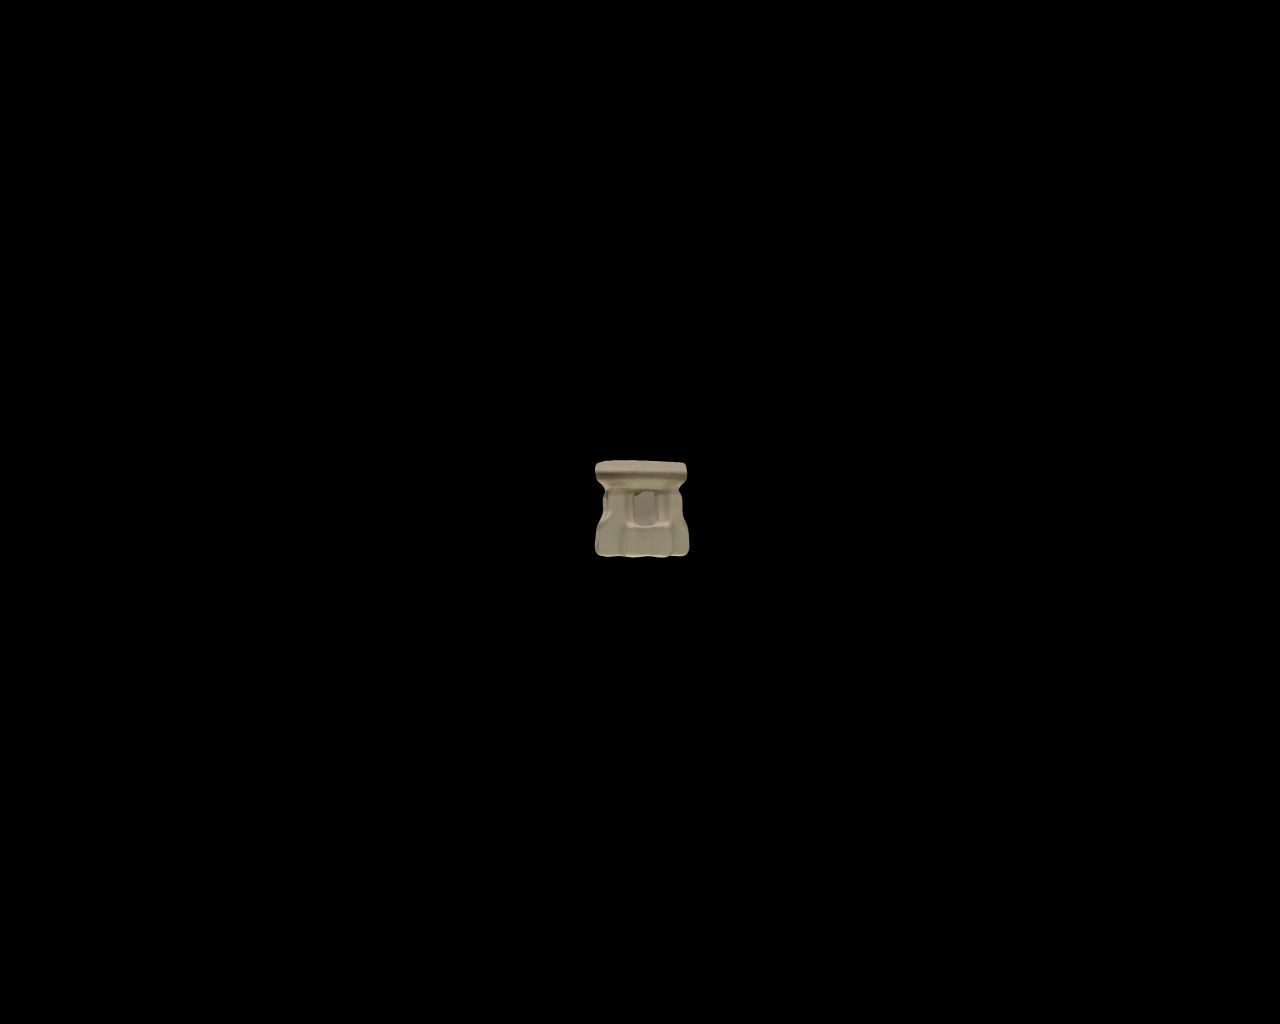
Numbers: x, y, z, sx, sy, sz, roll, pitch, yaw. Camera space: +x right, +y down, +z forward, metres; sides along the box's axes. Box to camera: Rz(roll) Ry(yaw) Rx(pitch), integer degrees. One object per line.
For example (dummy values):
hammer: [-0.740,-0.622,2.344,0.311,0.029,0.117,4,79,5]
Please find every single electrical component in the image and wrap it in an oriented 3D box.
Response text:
electrical component: [0.001,-0.003,0.650,0.058,0.057,0.078,0,0,-7]
